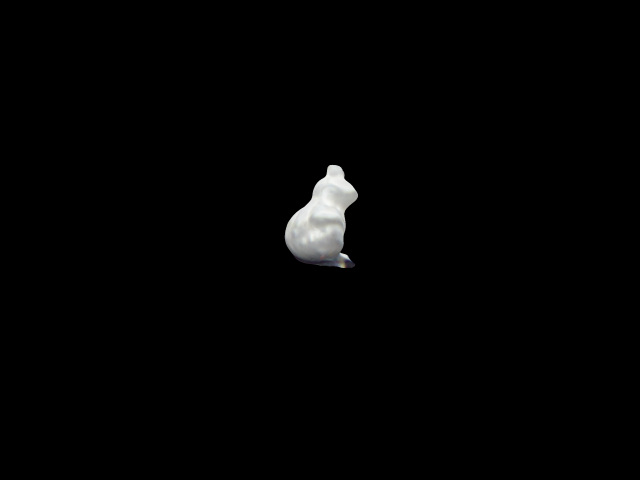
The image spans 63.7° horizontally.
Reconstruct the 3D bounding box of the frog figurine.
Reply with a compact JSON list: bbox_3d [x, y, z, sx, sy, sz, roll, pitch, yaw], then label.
[{"bbox_3d":[0.003,-0.043,0.850,0.123,0.158,0.139,-1,13,-2],"label":"frog figurine"}]
